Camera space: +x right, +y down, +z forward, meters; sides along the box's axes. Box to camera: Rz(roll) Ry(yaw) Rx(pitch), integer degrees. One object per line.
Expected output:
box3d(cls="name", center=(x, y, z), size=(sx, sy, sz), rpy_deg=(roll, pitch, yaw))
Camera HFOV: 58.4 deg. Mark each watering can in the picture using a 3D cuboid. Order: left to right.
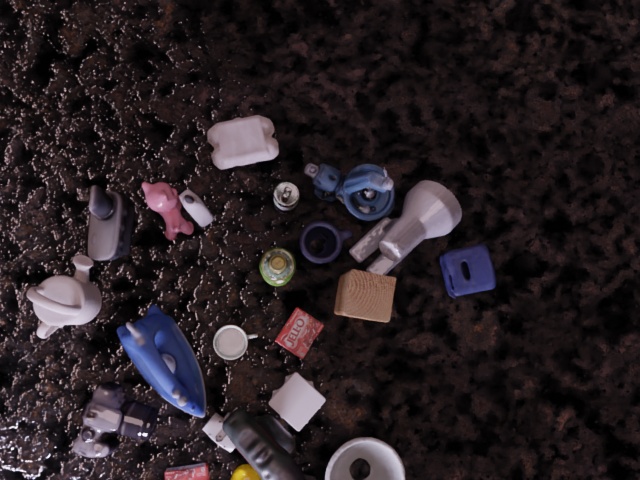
box3d(cls="watering can", center=(-0.511, 0.113, 1.139), size=(0.101, 0.194, 0.173), rpy_deg=(7, 83, -4))

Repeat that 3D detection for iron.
box3d(cls="iron", center=(-0.313, 0.262, 1.165), size=(0.119, 0.141, 0.258), rpy_deg=(-35, 87, -8))

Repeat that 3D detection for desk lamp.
box3d(cls="desk lamp", center=(0.179, -0.014, 1.204), size=(0.203, 0.213, 0.118), rpy_deg=(-43, 88, -8))

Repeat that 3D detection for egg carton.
box3d(cls="egg carton", center=(-0.171, -0.218, 1.271), size=(0.150, 0.069, 0.107), rpy_deg=(-14, 84, -6))

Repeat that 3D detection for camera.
box3d(cls="camera", center=(-0.410, 0.377, 1.163), size=(0.137, 0.100, 0.143), rpy_deg=(17, 82, -3))

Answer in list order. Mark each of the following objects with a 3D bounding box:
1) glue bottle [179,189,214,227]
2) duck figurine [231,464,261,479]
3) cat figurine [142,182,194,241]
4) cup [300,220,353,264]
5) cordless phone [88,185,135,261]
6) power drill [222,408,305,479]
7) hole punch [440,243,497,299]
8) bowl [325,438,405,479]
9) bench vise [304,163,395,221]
box3d(cls="glue bottle", center=(-0.264, -0.074, 1.193), size=(0.037, 0.173, 0.078), rpy_deg=(-40, 88, -8))
box3d(cls="duck figurine", center=(-0.152, 0.521, 1.176), size=(0.077, 0.086, 0.104), rpy_deg=(3, 83, -4))
box3d(cls="cat figurine", center=(-0.325, -0.068, 1.215), size=(0.067, 0.117, 0.128), rpy_deg=(-25, 86, -7))
box3d(cls="cup", center=(0.011, 0.004, 1.248), size=(0.118, 0.095, 0.092), rpy_deg=(-19, 85, -7))
box3d(cls="cordless phone", center=(-0.447, -0.035, 1.167), size=(0.094, 0.185, 0.148), rpy_deg=(1, 83, -4))
box3d(cls="power drill", center=(-0.095, 0.420, 1.131), size=(0.229, 0.208, 0.076), rpy_deg=(44, 82, 1))
box3d(cls="hole punch", center=(0.326, 0.070, 1.269), size=(0.101, 0.091, 0.109), rpy_deg=(-13, 84, -6))
box3d(cls="bowl", center=(0.091, 0.494, 1.206), size=(0.167, 0.074, 0.167), rpy_deg=(1, 83, -5))
box3d(cls="bench vise", center=(0.069, -0.106, 1.203), size=(0.207, 0.219, 0.121), rpy_deg=(4, 83, -4))
